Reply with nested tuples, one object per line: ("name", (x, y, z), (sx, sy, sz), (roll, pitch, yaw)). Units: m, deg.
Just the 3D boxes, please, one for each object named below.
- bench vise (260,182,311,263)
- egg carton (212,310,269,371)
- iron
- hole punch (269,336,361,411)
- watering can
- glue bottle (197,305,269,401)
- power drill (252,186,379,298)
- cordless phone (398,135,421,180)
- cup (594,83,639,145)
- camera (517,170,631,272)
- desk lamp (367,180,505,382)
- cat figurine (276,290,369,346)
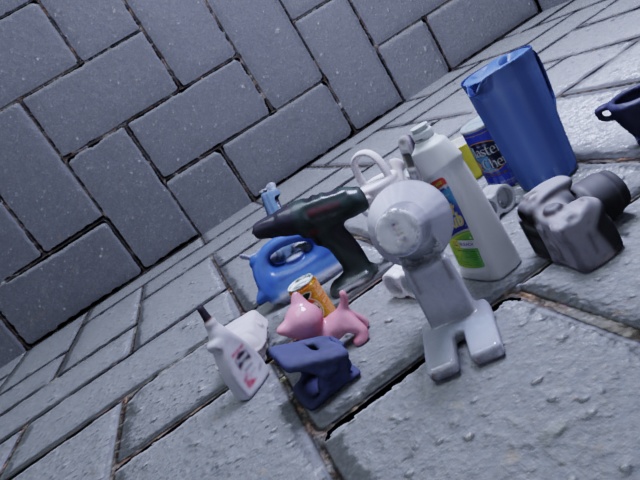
("bench vise", (-0.086, -0.030, 1.427), (0.121, 0.220, 0.207), (-28, 15, 18))
("egg carton", (-0.147, 0.198, 1.095), (0.107, 0.069, 0.150), (-31, 14, 5))
("iron", (-0.048, 0.036, 1.285), (0.258, 0.141, 0.118), (-30, 14, 8))
("hole punch", (-0.010, 0.175, 0.836), (0.101, 0.091, 0.108), (-36, 15, -14))
("watering can", (0.140, -0.123, 1.309), (0.100, 0.194, 0.173), (-24, 17, 31))
("glue bottle", (-0.154, 0.181, 0.957), (0.037, 0.173, 0.078), (-22, 17, 34))
("power drill", (0.010, 0.004, 1.129), (0.229, 0.208, 0.075), (-30, 15, 8))
("cordless phone", (0.227, -0.135, 1.184), (0.094, 0.185, 0.147), (-37, 15, -17))
("cup", (0.527, -0.200, 0.953), (0.117, 0.095, 0.092), (-14, 23, 51))
("camera", (0.353, -0.042, 0.779), (0.137, 0.101, 0.143), (-33, 14, -1))
("desk lamp", (0.140, 0.033, 0.745), (0.118, 0.214, 0.203), (-28, 15, 15))
("cat figurine", (0.000, 0.129, 0.917), (0.127, 0.118, 0.067), (-30, 15, 8))
